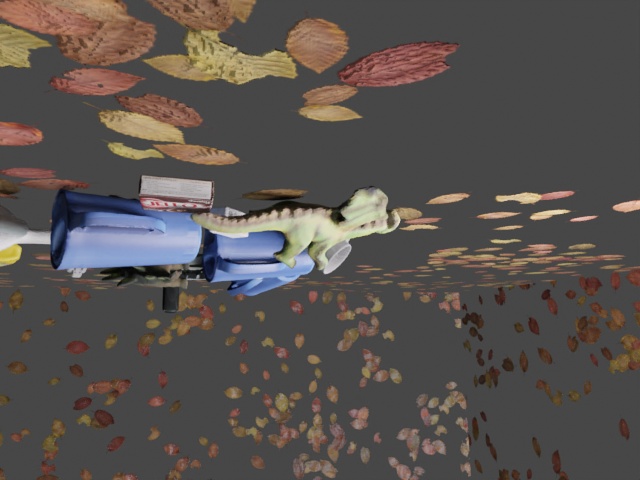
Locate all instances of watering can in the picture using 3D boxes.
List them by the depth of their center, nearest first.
[{"bbox_3d":[-0.600,-0.014,0.940,0.223,0.105,0.346,-7,167,39],"label":"watering can"}]

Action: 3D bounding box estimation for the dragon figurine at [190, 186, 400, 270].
[{"bbox_3d":[0.003,-0.046,0.912,0.240,0.124,0.409,-28,158,32],"label":"dragon figurine"}]
